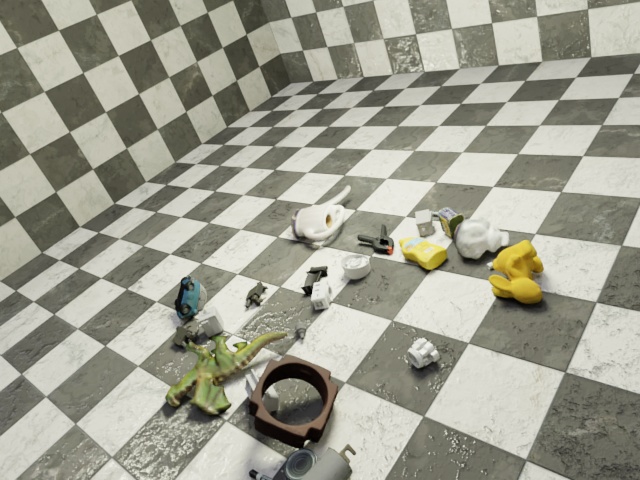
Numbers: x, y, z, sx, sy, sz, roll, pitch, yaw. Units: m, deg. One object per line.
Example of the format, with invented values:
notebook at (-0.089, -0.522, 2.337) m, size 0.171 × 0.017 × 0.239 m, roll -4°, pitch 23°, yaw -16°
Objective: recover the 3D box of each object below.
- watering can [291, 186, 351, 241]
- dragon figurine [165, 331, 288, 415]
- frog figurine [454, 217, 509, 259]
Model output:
watering can at (0.006, -0.108, 2.137) m, size 0.223 × 0.102 × 0.356 m, roll -7°, pitch 35°, yaw 24°
dragon figurine at (-0.292, 0.411, 1.557) m, size 0.409 × 0.119 × 0.249 m, roll -15°, pitch 48°, yaw 14°
frog figurine at (0.520, -0.001, 1.659) m, size 0.160 × 0.121 × 0.138 m, roll 16°, pitch 79°, yaw 34°
